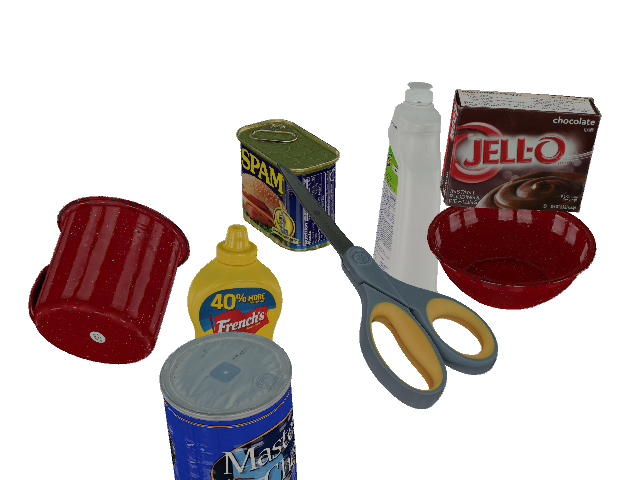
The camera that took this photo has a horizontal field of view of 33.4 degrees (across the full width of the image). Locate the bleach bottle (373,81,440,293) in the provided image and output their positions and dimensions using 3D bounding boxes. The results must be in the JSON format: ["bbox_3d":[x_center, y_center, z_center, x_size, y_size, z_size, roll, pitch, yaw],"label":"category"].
[{"bbox_3d":[0.105,-0.053,1.218,0.068,0.251,0.103,-2,23,-15],"label":"bleach bottle"}]

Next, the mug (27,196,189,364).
[{"bbox_3d":[-0.152,0.032,0.719,0.117,0.081,0.093,-9,-37,28],"label":"mug"}]

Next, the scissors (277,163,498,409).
[{"bbox_3d":[0.043,0.020,0.672,0.096,0.202,0.016,-1,-44,-24],"label":"scissors"}]

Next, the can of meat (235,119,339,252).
[{"bbox_3d":[-0.029,-0.047,0.930,0.057,0.084,0.102,-19,35,-29],"label":"can of meat"}]

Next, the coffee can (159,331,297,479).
[{"bbox_3d":[-0.071,0.159,0.861,0.103,0.140,0.103,-2,32,1],"label":"coffee can"}]

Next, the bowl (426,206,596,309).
[{"bbox_3d":[0.184,0.019,1.042,0.162,0.055,0.162,-1,33,0],"label":"bowl"}]

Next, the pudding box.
[{"bbox_3d":[0.157,-0.071,0.850,0.113,0.090,0.039,2,35,-3],"label":"pudding box"}]

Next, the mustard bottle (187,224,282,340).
[{"bbox_3d":[-0.087,0.075,1.090,0.096,0.192,0.058,-3,22,-15],"label":"mustard bottle"}]
